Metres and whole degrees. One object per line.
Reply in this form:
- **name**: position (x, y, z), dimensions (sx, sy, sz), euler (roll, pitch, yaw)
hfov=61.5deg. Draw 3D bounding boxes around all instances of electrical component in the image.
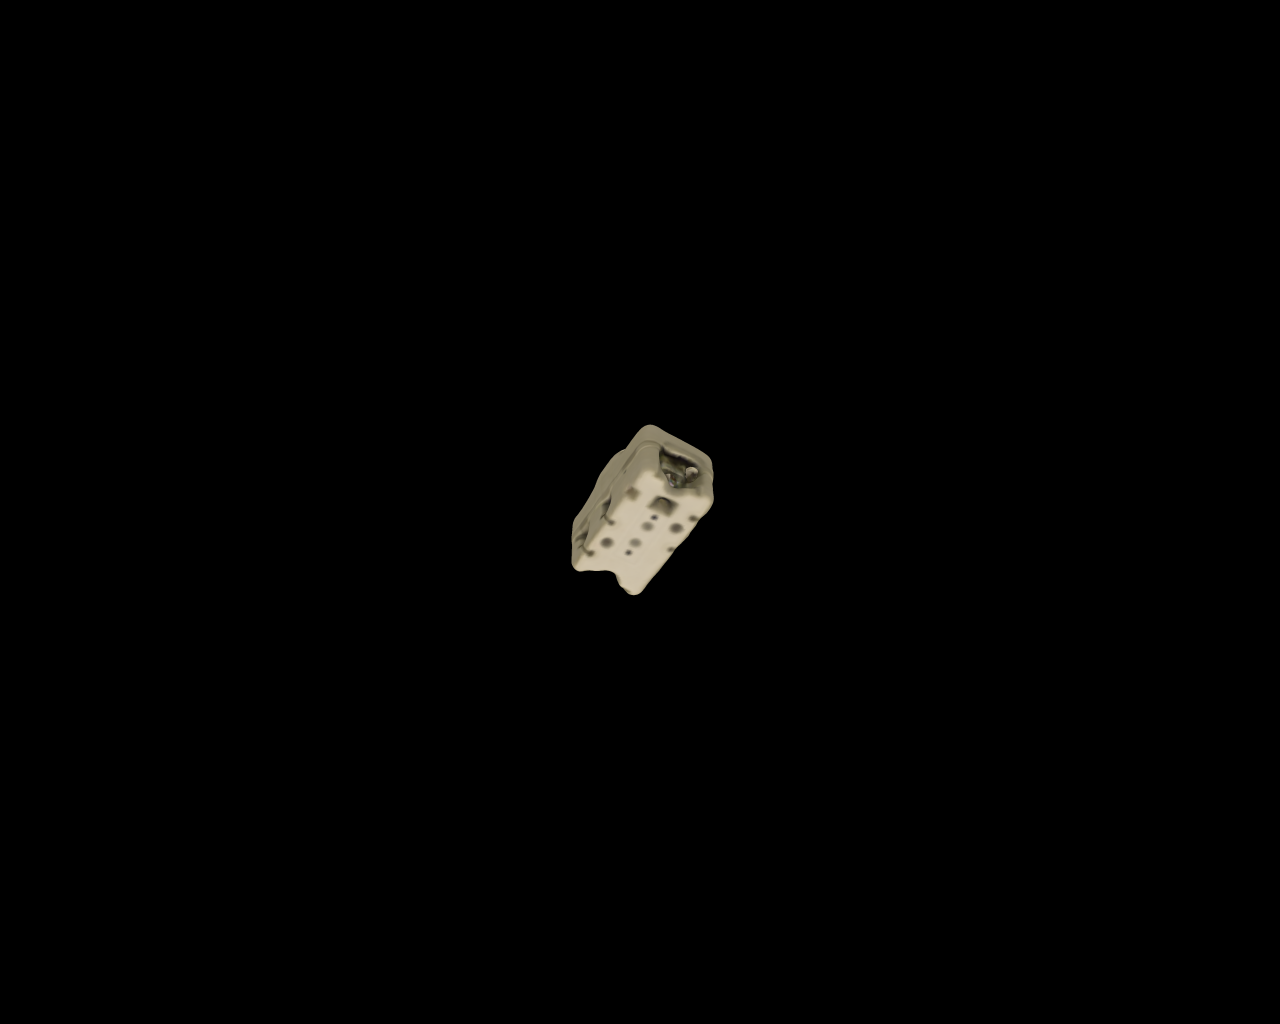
- **electrical component**: position (0.001, -0.003, 0.650), dimensions (0.050, 0.089, 0.056), euler (27, 32, -18)
